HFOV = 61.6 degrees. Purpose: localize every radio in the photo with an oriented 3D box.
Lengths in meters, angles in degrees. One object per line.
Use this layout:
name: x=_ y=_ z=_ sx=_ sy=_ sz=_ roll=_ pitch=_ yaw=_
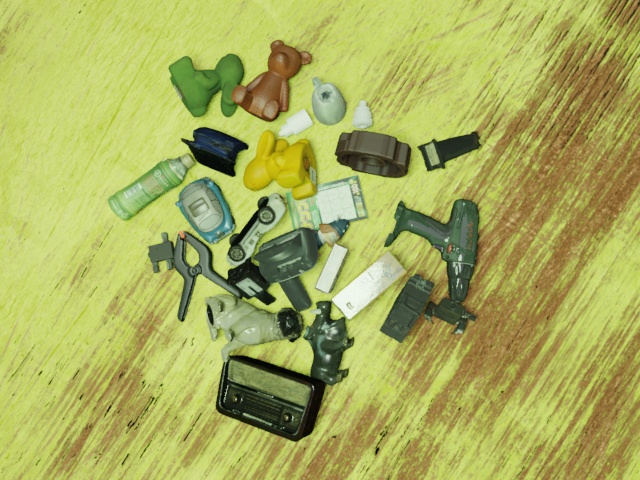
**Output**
radio: x=-0.113 y=0.343 z=1.180 sx=0.230 sy=0.073 sz=0.131 roll=12 pitch=86 yaw=25

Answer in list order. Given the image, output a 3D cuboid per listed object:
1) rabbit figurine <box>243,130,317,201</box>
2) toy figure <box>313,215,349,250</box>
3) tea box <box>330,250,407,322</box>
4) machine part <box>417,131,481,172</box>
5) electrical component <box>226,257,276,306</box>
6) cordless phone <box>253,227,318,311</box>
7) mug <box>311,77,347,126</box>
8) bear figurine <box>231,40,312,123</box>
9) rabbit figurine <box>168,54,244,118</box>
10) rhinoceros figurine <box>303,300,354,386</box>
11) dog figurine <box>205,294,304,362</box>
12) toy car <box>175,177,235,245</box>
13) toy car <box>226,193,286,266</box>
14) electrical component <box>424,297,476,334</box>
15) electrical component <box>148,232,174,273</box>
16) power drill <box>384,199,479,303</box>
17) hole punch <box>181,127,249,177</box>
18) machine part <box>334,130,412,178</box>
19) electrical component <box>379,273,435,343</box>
rabbit figurine: x=-0.104 y=-0.170 z=1.240 sx=0.173 sy=0.121 sz=0.162 roll=-12 pitch=77 yaw=26
toy figure: x=-0.002 y=-0.004 z=1.238 sx=0.154 sy=0.064 sz=0.058 roll=-22 pitch=67 yaw=8
tea box: x=0.109 y=0.102 z=1.198 sx=0.169 sy=0.098 sz=0.068 roll=-42 pitch=83 yaw=-1
machine part: x=0.302 y=-0.210 z=1.240 sx=0.139 sy=0.039 sz=0.084 roll=-21 pitch=74 yaw=5
electrical component: x=-0.149 y=0.100 z=1.235 sx=0.075 sy=0.119 sz=0.048 roll=-32 pitch=38 yaw=27
cordless phone: x=-0.049 y=0.075 z=1.197 sx=0.147 sy=0.089 sz=0.184 roll=-22 pitch=107 yaw=27
mug: x=0.015 y=-0.331 z=1.245 sx=0.081 sy=0.107 sz=0.109 roll=-24 pitch=85 yaw=2
bear figurine: x=-0.106 y=-0.377 z=1.254 sx=0.120 sy=0.132 sz=0.195 roll=29 pitch=94 yaw=2
rabbit figurine: x=-0.251 y=-0.376 z=1.276 sx=0.170 sy=0.121 sz=0.159 roll=-31 pitch=86 yaw=-13
rhinoceros figurine: x=0.017 y=0.232 z=1.211 sx=0.112 sy=0.073 sz=0.190 roll=2 pitch=89 yaw=19
dog figurine: x=-0.150 y=0.173 z=1.223 sx=0.190 sy=0.121 sz=0.172 roll=-13 pitch=59 yaw=-30
toy car: x=-0.273 y=-0.072 z=1.252 sx=0.109 sy=0.103 sz=0.161 roll=-31 pitch=80 yaw=3
toy car: x=-0.150 y=-0.022 z=1.230 sx=0.056 sy=0.074 sz=0.201 roll=32 pitch=108 yaw=-22
electrical component: x=0.284 y=0.169 z=1.191 sx=0.102 sy=0.078 sz=0.045 roll=28 pitch=64 yaw=2
electrical component: x=-0.383 y=0.030 z=1.292 sx=0.063 sy=0.021 sz=0.094 roll=-11 pitch=84 yaw=5
power drill: x=0.251 y=0.008 z=1.202 sx=0.207 sy=0.086 sz=0.232 roll=16 pitch=85 yaw=11
hole punch: x=-0.237 y=-0.219 z=1.260 sx=0.142 sy=0.115 sz=0.092 roll=26 pitch=79 yaw=7
machine part: x=0.118 y=-0.190 z=1.192 sx=0.179 sy=0.179 sz=0.056 roll=12 pitch=84 yaw=7
electrical component: x=0.185 y=0.154 z=1.167 sx=0.058 sy=0.115 sz=0.134 roll=32 pitch=132 yaw=9
